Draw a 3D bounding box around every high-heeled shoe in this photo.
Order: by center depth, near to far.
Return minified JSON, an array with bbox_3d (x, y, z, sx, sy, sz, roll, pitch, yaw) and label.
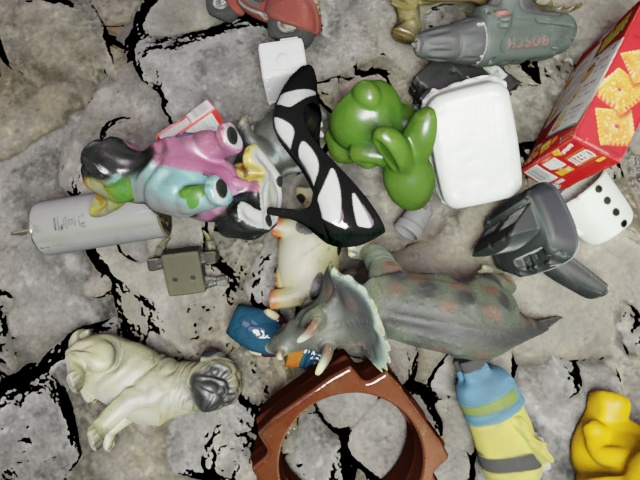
[{"bbox_3d":[0.018,-0.111,0.652,0.145,0.086,0.248,5,72,12],"label":"high-heeled shoe"}]

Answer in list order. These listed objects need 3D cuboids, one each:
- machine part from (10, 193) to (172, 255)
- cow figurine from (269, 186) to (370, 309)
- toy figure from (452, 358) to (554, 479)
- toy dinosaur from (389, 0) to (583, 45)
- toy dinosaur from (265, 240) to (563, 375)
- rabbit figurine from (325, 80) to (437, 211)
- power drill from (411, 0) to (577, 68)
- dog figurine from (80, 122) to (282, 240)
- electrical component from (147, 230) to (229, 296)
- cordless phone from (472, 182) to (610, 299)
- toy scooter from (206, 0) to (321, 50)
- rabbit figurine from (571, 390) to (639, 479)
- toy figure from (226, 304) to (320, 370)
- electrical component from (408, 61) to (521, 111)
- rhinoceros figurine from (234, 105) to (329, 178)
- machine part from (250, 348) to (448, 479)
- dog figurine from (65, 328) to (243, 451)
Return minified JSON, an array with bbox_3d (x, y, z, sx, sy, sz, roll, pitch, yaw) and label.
[{"bbox_3d":[-0.295,-0.028,0.730,0.243,0.079,0.079,-8,81,-2],"label":"machine part"},{"bbox_3d":[-0.001,-0.002,0.722,0.127,0.085,0.194,3,84,-2],"label":"cow figurine"},{"bbox_3d":[0.224,0.228,0.687,0.089,0.082,0.180,-28,89,15],"label":"toy figure"},{"bbox_3d":[0.147,-0.399,0.780,0.471,0.105,0.198,28,78,0],"label":"toy dinosaur"},{"bbox_3d":[0.144,0.089,0.634,0.405,0.192,0.131,6,112,-6],"label":"toy dinosaur"},{"bbox_3d":[0.102,-0.124,0.708,0.121,0.159,0.170,-30,82,-13],"label":"rabbit figurine"},{"bbox_3d":[0.234,-0.331,0.698,0.232,0.086,0.207,0,96,-16],"label":"power drill"},{"bbox_3d":[-0.178,-0.065,0.659,0.219,0.191,0.108,-3,68,25],"label":"dog figurine"},{"bbox_3d":[-0.182,0.033,0.740,0.102,0.045,0.078,-13,109,1],"label":"electrical component"},{"bbox_3d":[0.308,0.019,0.689,0.184,0.146,0.089,33,71,0],"label":"cordless phone"},{"bbox_3d":[-0.070,-0.364,0.775,0.184,0.075,0.135,24,104,9],"label":"toy scooter"},{"bbox_3d":[0.369,0.266,0.634,0.162,0.173,0.122,-42,87,-10],"label":"rabbit figurine"},{"bbox_3d":[-0.047,0.133,0.714,0.154,0.064,0.058,24,44,-1],"label":"toy figure"},{"bbox_3d":[0.196,-0.210,0.770,0.134,0.058,0.115,-41,81,-6],"label":"electrical component"},{"bbox_3d":[-0.067,-0.122,0.748,0.112,0.073,0.190,38,83,7],"label":"rhinoceros figurine"},{"bbox_3d":[0.034,0.253,0.658,0.201,0.087,0.201,-36,97,-1],"label":"machine part"},{"bbox_3d":[-0.214,0.165,0.700,0.190,0.121,0.172,-23,84,-18],"label":"dog figurine"}]
